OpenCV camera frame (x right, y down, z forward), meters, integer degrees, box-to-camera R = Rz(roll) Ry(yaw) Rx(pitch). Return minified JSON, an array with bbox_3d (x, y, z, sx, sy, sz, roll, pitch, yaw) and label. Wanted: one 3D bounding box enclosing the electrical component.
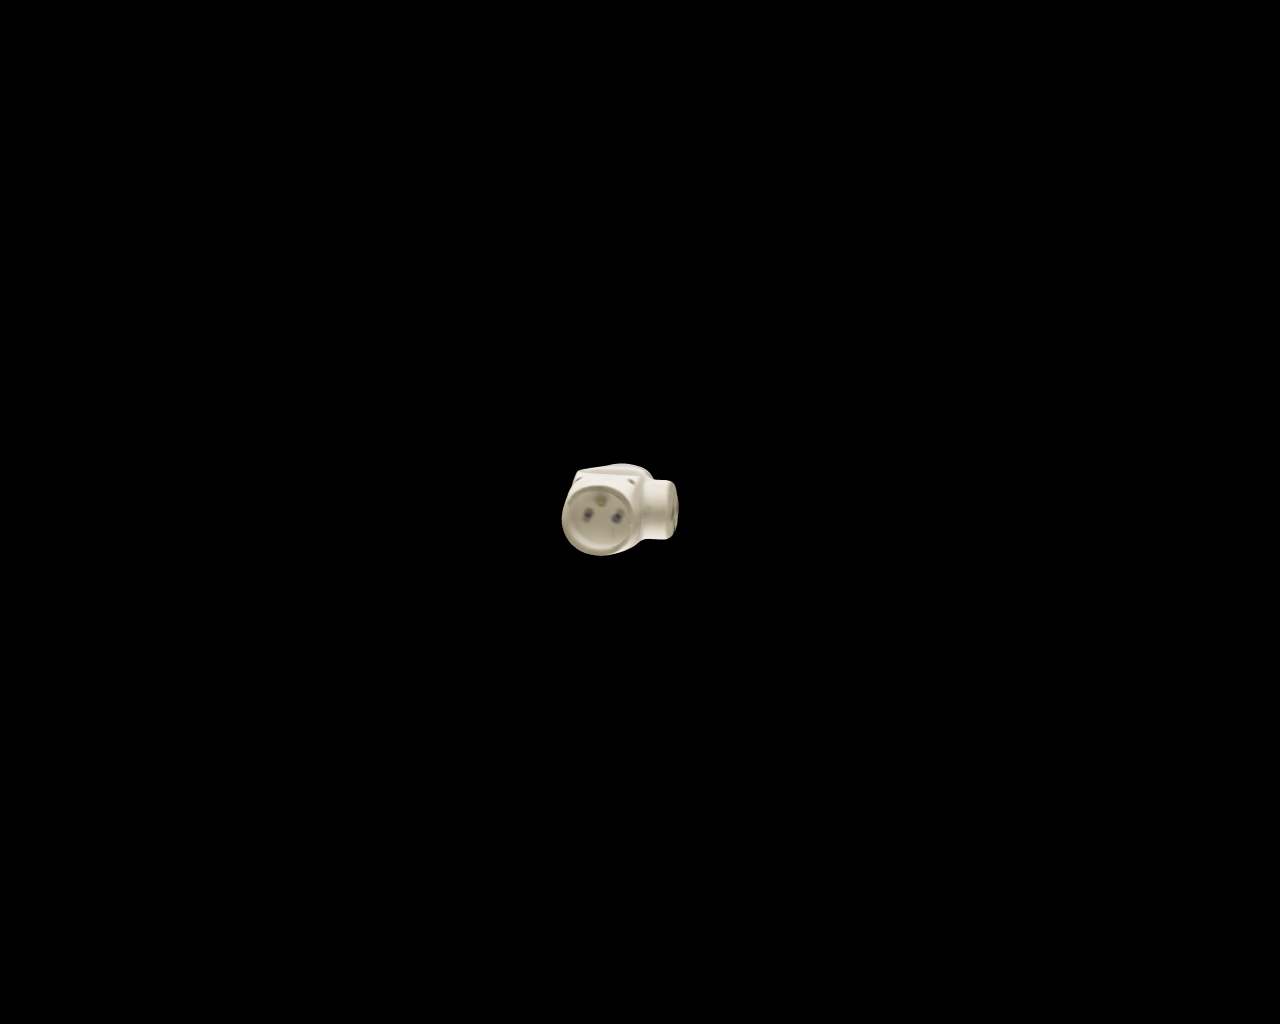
[{"bbox_3d":[0.001,-0.003,0.650,0.079,0.043,0.077,2,12,11],"label":"electrical component"}]
